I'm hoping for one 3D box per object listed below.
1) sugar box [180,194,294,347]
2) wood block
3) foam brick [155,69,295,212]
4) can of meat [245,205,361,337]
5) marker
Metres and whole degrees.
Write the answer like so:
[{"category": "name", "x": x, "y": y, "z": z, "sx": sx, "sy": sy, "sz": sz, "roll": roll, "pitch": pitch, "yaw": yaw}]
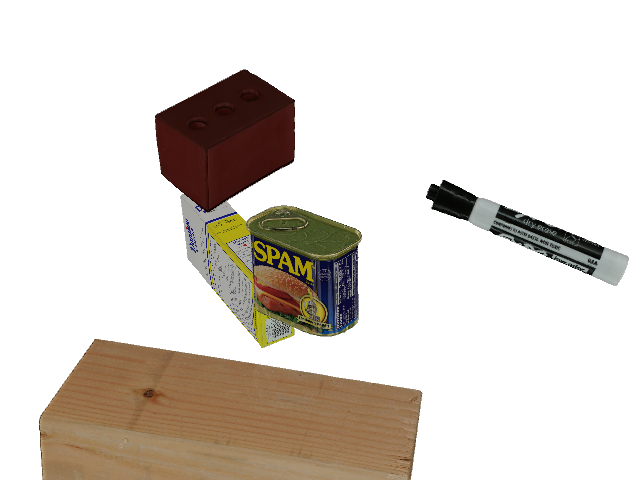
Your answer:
[{"category": "sugar box", "x": -0.089, "y": 0.024, "z": 1.123, "sx": 0.048, "sy": 0.093, "sz": 0.176, "roll": -19, "pitch": 41, "yaw": -22}, {"category": "wood block", "x": -0.050, "y": 0.131, "z": 0.633, "sx": 0.206, "sy": 0.090, "sz": 0.090, "roll": 8, "pitch": 28, "yaw": 8}, {"category": "foam brick", "x": -0.062, "y": -0.066, "z": 0.698, "sx": 0.078, "sy": 0.051, "sz": 0.053, "roll": -34, "pitch": 54, "yaw": -31}, {"category": "can of meat", "x": -0.014, "y": 0.027, "z": 0.918, "sx": 0.102, "sy": 0.084, "sz": 0.057, "roll": 21, "pitch": 35, "yaw": 36}, {"category": "marker", "x": 0.119, "y": -0.006, "z": 0.622, "sx": 0.121, "sy": 0.020, "sz": 0.020, "roll": 23, "pitch": 3, "yaw": 8}]
